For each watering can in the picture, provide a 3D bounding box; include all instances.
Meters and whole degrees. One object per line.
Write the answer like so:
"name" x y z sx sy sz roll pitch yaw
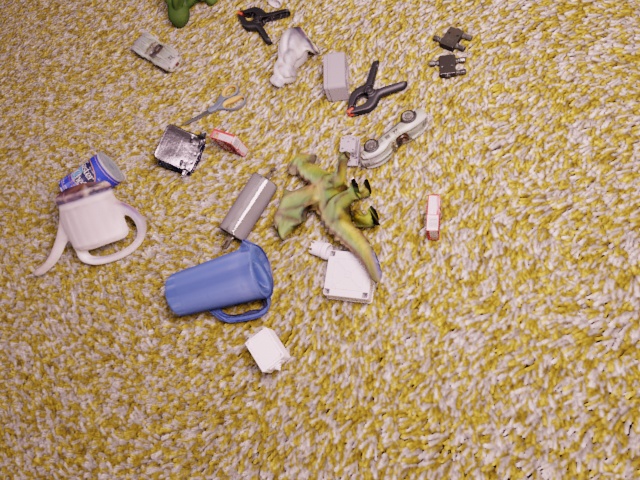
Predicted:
"watering can" -0.643 -0.031 1.382 0.347 0.105 0.222 -16 101 5

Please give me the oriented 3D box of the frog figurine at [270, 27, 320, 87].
"frog figurine" -0.087 -0.504 1.420 0.158 0.121 0.140 -35 33 11

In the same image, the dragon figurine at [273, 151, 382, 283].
"dragon figurine" 0.004 -0.062 1.235 0.241 0.120 0.419 -19 58 20
